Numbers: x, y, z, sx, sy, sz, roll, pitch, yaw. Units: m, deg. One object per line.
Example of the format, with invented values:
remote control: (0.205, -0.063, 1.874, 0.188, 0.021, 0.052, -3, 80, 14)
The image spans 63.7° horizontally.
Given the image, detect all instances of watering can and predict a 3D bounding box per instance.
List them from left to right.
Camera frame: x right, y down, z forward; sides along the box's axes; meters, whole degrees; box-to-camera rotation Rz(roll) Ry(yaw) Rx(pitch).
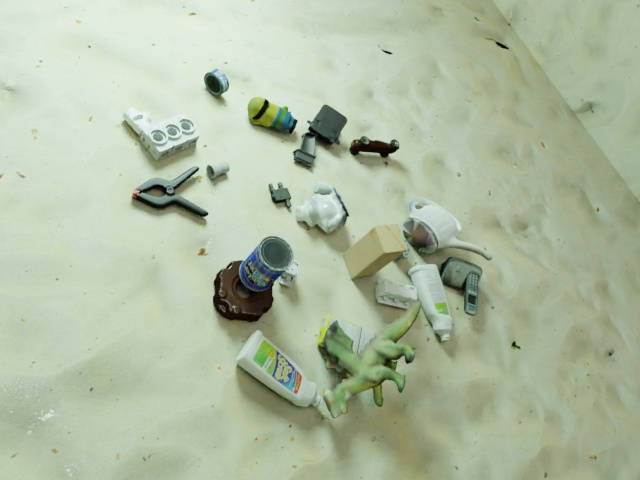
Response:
watering can: (0.434, -0.020, 1.822, 0.227, 0.101, 0.352, -27, 62, -38)

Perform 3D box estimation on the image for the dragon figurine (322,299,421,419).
dragon figurine: (0.127, 0.306, 1.437, 0.242, 0.120, 0.419, 27, 61, -7)

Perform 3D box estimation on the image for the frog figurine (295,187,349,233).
frog figurine: (0.005, -0.084, 1.665, 0.159, 0.122, 0.138, -23, 82, 1)
